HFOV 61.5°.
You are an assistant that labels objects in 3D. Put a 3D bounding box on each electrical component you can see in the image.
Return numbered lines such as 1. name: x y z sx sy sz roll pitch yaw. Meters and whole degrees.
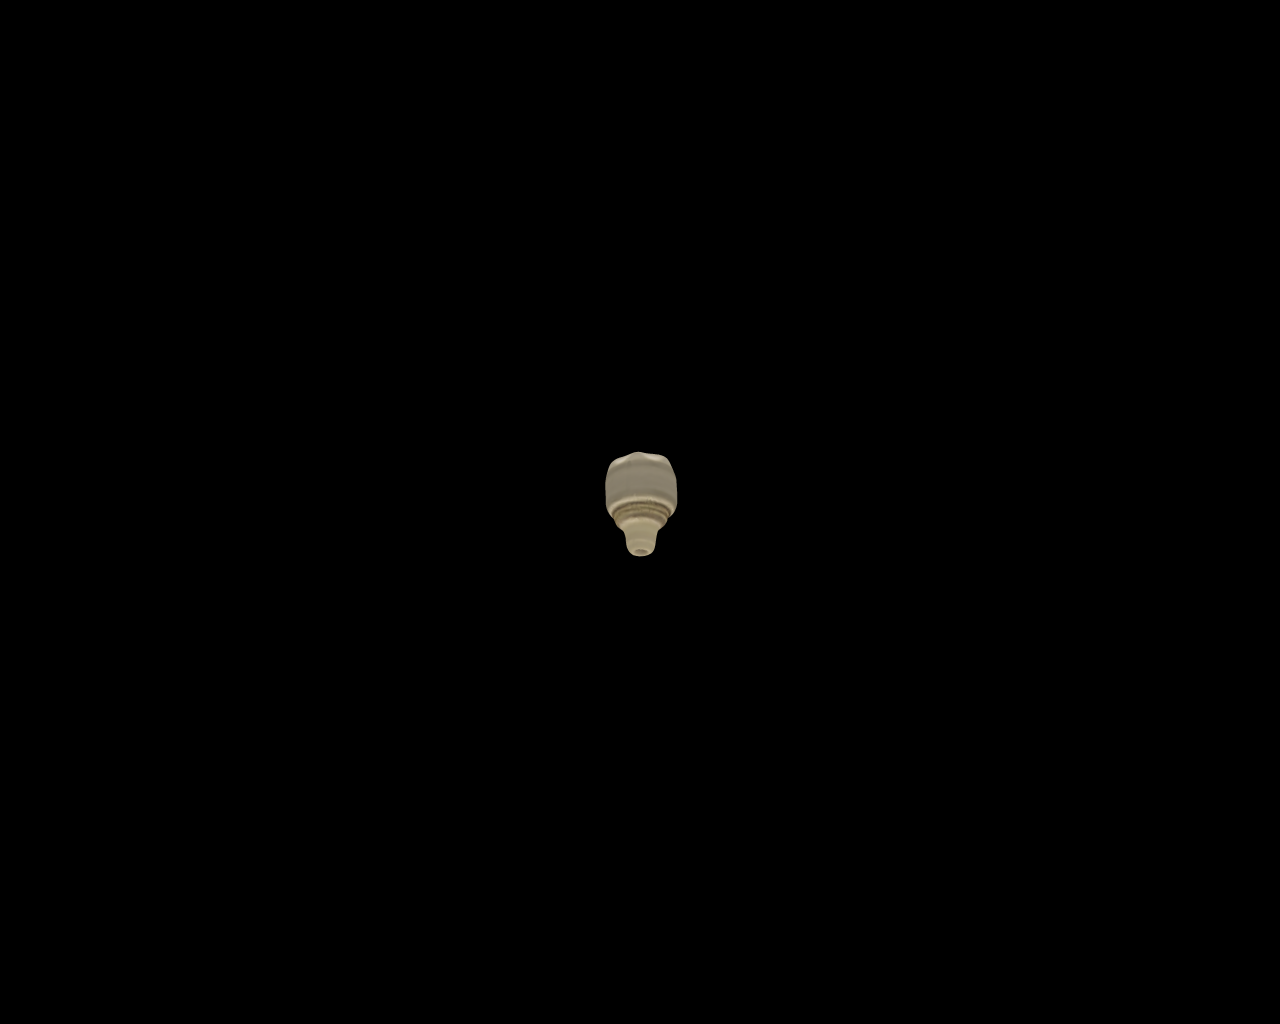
1. electrical component: 0.001 -0.003 0.650 0.043 0.062 0.043 0 -27 0
